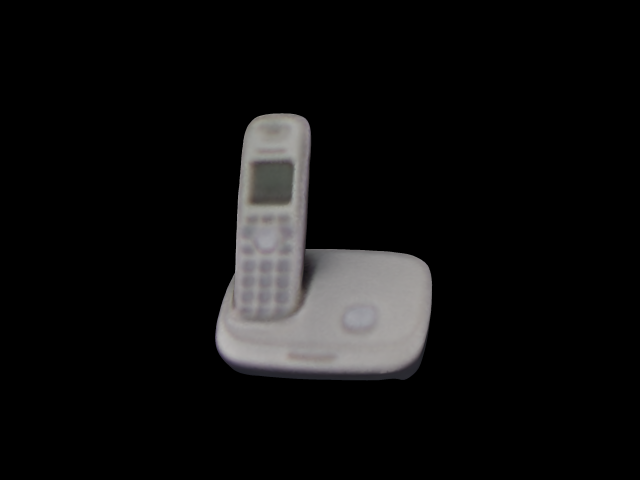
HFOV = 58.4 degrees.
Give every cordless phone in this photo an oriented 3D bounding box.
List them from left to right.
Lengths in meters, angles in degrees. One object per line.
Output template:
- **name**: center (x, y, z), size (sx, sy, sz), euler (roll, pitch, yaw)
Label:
- **cordless phone**: center (0.004, 0.001, 0.400), size (0.147, 0.185, 0.094), euler (0, 2, 12)
